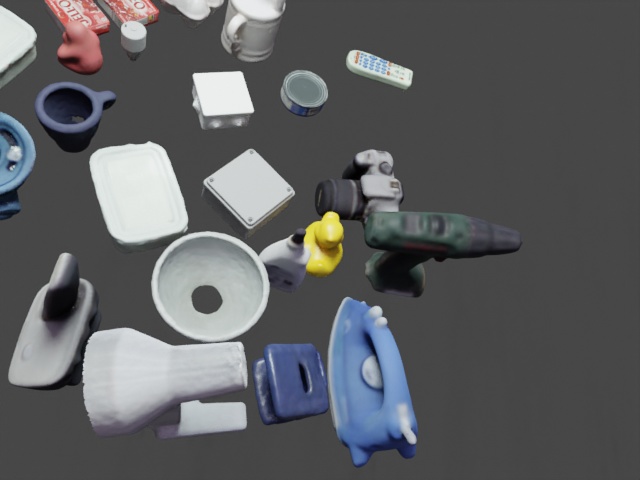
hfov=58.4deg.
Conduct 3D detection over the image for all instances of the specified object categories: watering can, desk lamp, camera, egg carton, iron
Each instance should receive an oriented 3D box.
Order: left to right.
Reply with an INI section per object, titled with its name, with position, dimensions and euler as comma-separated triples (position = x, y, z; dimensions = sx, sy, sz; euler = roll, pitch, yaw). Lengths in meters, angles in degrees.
[desk lamp]
position = -0.177, 0.177, 0.704
dimensions = 0.204, 0.213, 0.118
euler = 0, 65, -19
[egg carton]
position = -0.260, -0.472, 1.073
dimensions = 0.150, 0.069, 0.107
euler = 34, 59, -1
[watering can]
position = -0.112, -0.428, 1.030
dimensions = 0.101, 0.194, 0.173
euler = 15, 61, -12
[camera]
position = 0.064, -0.087, 0.981
dimensions = 0.137, 0.100, 0.143
euler = 1, 65, -18
[iron]
position = 0.082, 0.185, 0.832
dimensions = 0.119, 0.141, 0.258
euler = -2, 66, -20

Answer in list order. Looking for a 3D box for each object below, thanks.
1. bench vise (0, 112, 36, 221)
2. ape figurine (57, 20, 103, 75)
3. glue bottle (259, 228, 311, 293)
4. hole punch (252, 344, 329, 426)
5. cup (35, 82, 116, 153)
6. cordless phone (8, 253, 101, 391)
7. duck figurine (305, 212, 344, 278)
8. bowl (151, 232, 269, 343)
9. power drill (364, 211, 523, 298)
[bench vise]
position = -0.467, -0.153, 0.759
dimensions = 0.122, 0.219, 0.207
euler = -32, 79, -29
[ape figurine]
position = -0.395, -0.322, 0.940
dimensions = 0.078, 0.092, 0.076
euler = -34, 79, -29
[glue bottle]
position = -0.047, 0.025, 0.846
dimensions = 0.078, 0.173, 0.037
euler = 24, 60, -6
[hole punch]
position = -0.036, 0.199, 0.813
dimensions = 0.101, 0.091, 0.108
euler = -6, 67, -21
[cup]
position = -0.370, -0.184, 0.881
dimensions = 0.118, 0.095, 0.091
euler = -30, 78, -28
[cordless phone]
position = -0.330, 0.101, 0.704
dimensions = 0.094, 0.185, 0.147
euler = 11, 62, -14
[duck figurine]
position = 0.009, 0.003, 0.927
dimensions = 0.077, 0.086, 0.104
euler = 17, 61, -11
[bowl]
position = -0.162, 0.077, 0.838
dimensions = 0.168, 0.074, 0.167
euler = 8, 63, -15
[power drill]
position = 0.166, 0.019, 0.903
dimensions = 0.230, 0.208, 0.075
euler = 9, 63, -15
